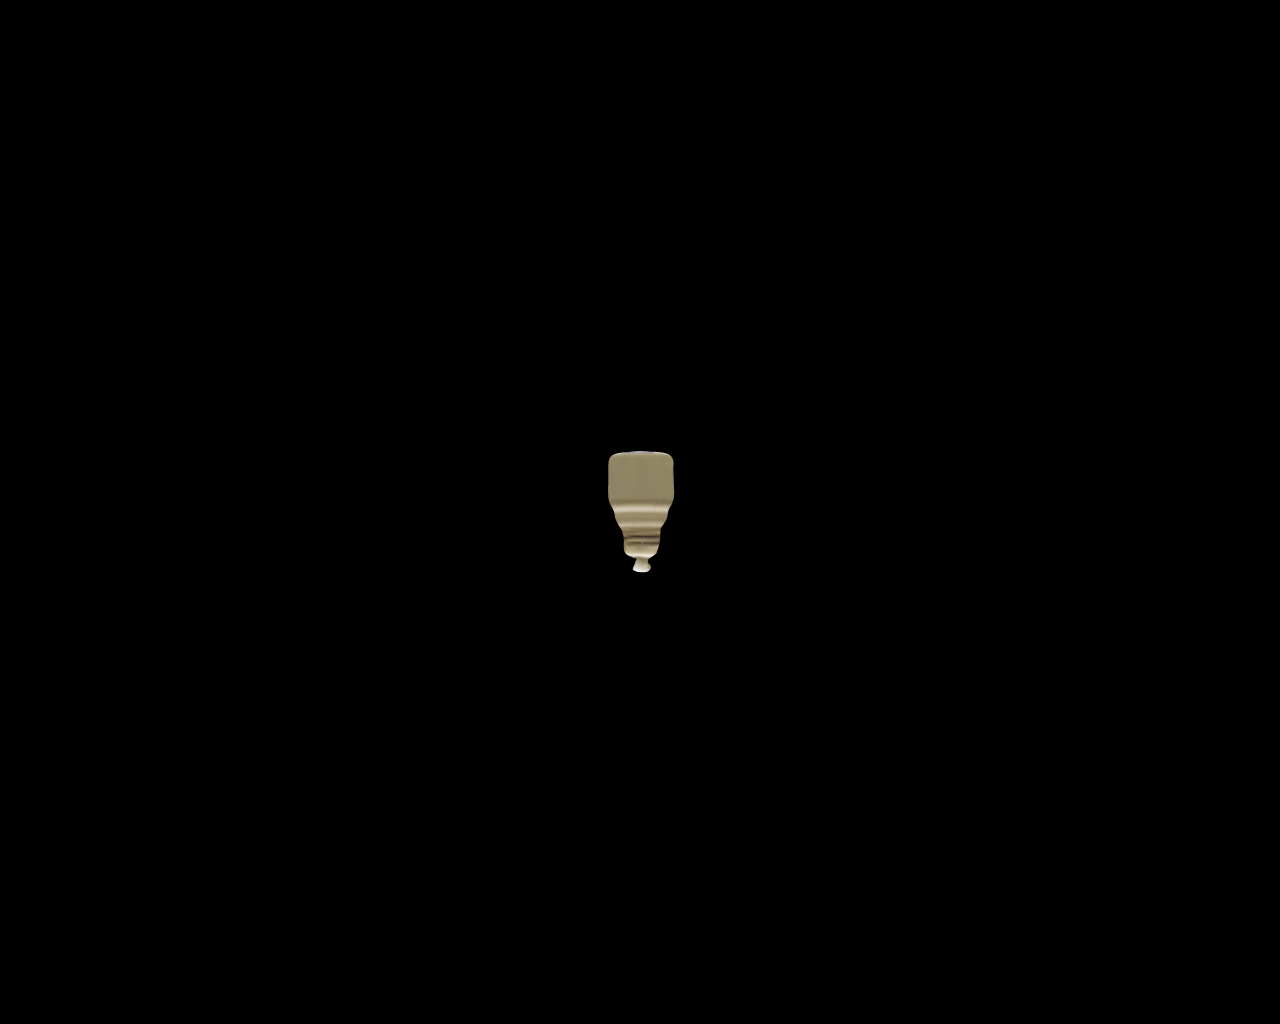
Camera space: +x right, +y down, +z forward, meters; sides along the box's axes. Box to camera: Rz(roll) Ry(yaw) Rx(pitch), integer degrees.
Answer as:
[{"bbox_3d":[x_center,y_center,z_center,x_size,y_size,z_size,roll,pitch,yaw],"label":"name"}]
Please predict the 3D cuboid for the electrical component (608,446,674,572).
[{"bbox_3d":[0.001,-0.003,0.650,0.040,0.078,0.040,0,-3,0],"label":"electrical component"}]
